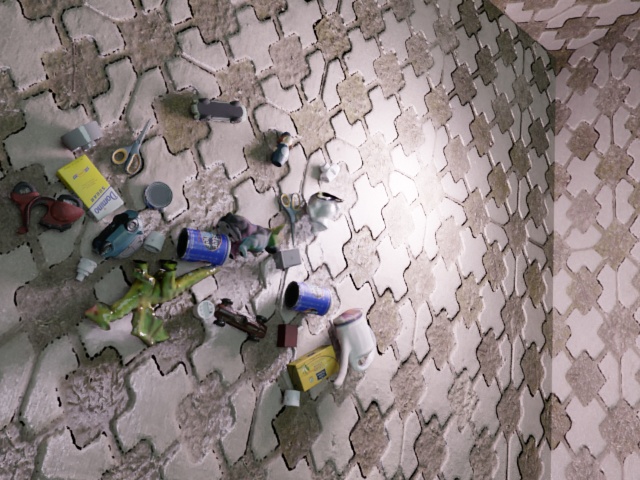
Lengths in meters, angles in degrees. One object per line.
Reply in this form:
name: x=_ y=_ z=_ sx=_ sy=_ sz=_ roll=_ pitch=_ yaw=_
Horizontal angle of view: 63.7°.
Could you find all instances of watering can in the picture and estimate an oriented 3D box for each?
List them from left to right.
watering can: x=0.111 y=0.372 z=1.843 sx=0.103 sy=0.224 sz=0.350 roll=-20 pitch=-1 yaw=30

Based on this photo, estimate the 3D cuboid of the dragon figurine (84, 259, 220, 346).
dragon figurine: x=-0.475 y=0.186 z=1.518 sx=0.410 sy=0.242 sz=0.122 roll=6 pitch=4 yaw=-45

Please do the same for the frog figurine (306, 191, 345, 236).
frog figurine: x=0.006 y=-0.097 z=1.934 sx=0.137 sy=0.157 sz=0.124 roll=2 pitch=25 yaw=-45
